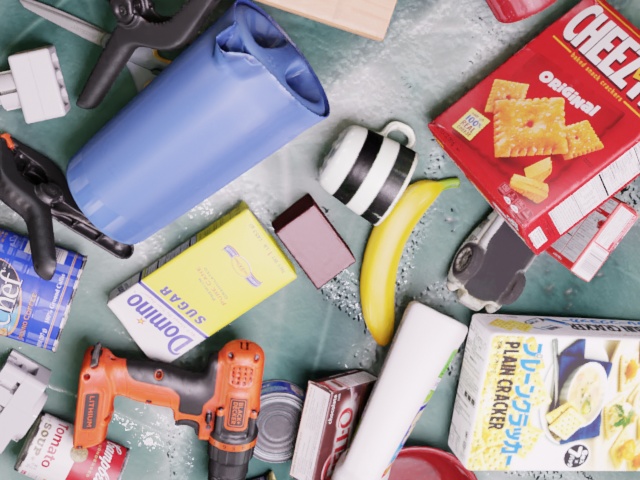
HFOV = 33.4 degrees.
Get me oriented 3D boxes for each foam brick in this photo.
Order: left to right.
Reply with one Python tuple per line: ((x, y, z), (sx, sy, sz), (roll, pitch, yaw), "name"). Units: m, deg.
((-0.007, 0.001, 1.100), (0.051, 0.053, 0.078), (-36, 105, 4), "foam brick")

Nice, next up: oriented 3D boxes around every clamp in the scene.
((-0.269, -0.030, 1.027), (0.171, 0.120, 0.039), (43, 115, 8), "clamp")
((-0.179, -0.221, 0.973), (0.210, 0.036, 0.164), (-15, 109, 32), "clamp")

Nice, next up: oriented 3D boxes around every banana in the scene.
((0.080, 0.016, 1.122), (0.069, 0.037, 0.198), (22, 101, -9), "banana")

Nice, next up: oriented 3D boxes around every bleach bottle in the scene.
((0.070, 0.188, 1.109), (0.068, 0.102, 0.251), (26, 90, 10), "bleach bottle")

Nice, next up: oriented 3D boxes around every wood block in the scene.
((-0.029, -0.264, 1.009), (0.206, 0.090, 0.091), (17, 101, -10), "wood block")

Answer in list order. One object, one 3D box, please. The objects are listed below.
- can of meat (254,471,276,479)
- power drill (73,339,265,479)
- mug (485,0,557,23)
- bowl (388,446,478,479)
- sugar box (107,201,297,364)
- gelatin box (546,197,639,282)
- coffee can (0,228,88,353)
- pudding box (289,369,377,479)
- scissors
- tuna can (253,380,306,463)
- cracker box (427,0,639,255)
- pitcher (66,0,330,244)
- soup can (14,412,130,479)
((-0.077, 0.316, 1.173), (0.084, 0.057, 0.102), (-16, 105, 0), "can of meat")
((-0.155, 0.182, 1.095), (0.187, 0.057, 0.184), (6, 110, -9), "power drill")
((0.198, -0.272, 1.041), (0.117, 0.093, 0.081), (-47, 114, -31), "mug")
((0.098, 0.293, 1.187), (0.162, 0.055, 0.162), (-2, 105, -6), "bowl")
((-0.122, 0.047, 1.103), (0.176, 0.048, 0.093), (-35, 106, 2), "sugar box")
((0.283, -0.008, 1.119), (0.030, 0.073, 0.089), (32, 98, -21), "gelatin box")
((-0.312, 0.042, 1.051), (0.140, 0.103, 0.103), (19, 102, -11), "coffee can")
((0.017, 0.200, 1.138), (0.039, 0.089, 0.113), (18, 105, 35), "pudding box")
((-0.200, -0.173, 1.052), (0.201, 0.016, 0.096), (9, 103, -8), "scissors")
((-0.047, 0.197, 1.157), (0.086, 0.034, 0.086), (-2, 106, -6), "tuna can")
((0.238, -0.116, 1.040), (0.214, 0.164, 0.072), (-39, 146, 5), "cracker box")
((-0.114, -0.101, 1.012), (0.243, 0.145, 0.149), (-35, 115, 20), "pitcher")
((-0.261, 0.231, 1.123), (0.102, 0.068, 0.068), (27, 100, -13), "soup can")
